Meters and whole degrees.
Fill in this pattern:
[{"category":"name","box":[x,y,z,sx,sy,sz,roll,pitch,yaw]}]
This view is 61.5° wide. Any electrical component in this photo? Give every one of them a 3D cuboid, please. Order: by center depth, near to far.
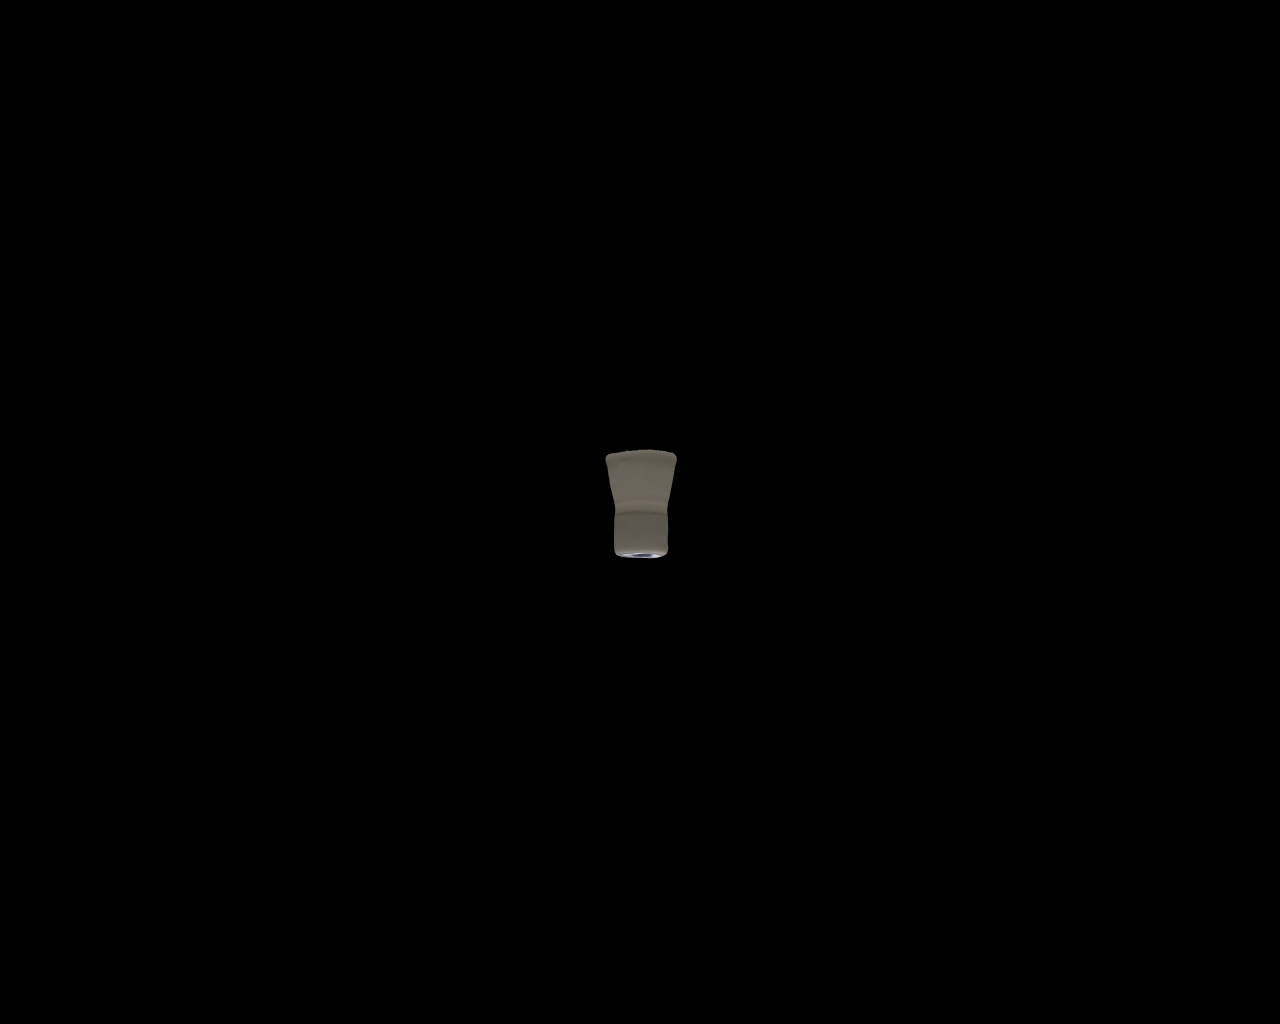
[{"category":"electrical component","box":[0.001,-0.003,0.650,0.044,0.065,0.044,0,-9,0]}]
